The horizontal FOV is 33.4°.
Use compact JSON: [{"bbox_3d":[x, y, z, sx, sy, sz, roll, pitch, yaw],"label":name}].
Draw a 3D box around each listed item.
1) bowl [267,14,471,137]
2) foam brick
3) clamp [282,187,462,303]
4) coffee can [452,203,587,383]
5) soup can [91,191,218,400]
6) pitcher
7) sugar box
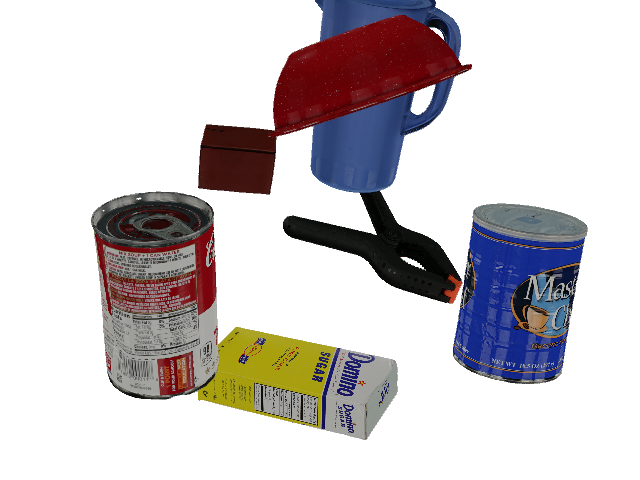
[{"bbox_3d":[0.028,-0.128,0.800,0.162,0.055,0.162,-19,7,2],"label":"bowl"},{"bbox_3d":[-0.086,-0.085,1.116,0.078,0.051,0.053,5,31,-2],"label":"foam brick"},{"bbox_3d":[0.069,0.007,1.243,0.164,0.036,0.210,-23,53,-40],"label":"clamp"},{"bbox_3d":[0.181,0.046,0.979,0.103,0.140,0.103,6,16,-2],"label":"coffee can"},{"bbox_3d":[-0.093,0.032,0.613,0.068,0.102,0.068,0,26,0],"label":"soup can"},{"bbox_3d":[0.065,-0.183,1.287,0.144,0.243,0.149,-4,28,-23],"label":"pitcher"},{"bbox_3d":[-0.022,0.134,1.029,0.176,0.048,0.093,7,24,21],"label":"sugar box"}]
